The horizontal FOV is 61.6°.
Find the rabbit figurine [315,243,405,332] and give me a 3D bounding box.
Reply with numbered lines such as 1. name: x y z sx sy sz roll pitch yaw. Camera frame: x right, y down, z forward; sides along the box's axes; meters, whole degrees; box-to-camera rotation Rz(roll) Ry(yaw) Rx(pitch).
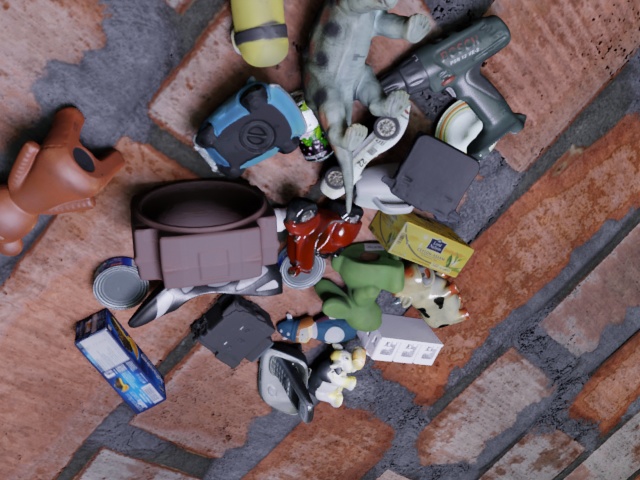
1. rabbit figurine: 0.076 0.103 0.999 0.159 0.121 0.170 -4 117 -11

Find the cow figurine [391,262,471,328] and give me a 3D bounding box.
1. cow figurine: 0.213 0.110 1.074 0.127 0.086 0.194 -28 134 11

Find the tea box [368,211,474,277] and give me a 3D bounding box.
1. tea box: 0.187 -0.001 0.996 0.169 0.098 0.068 18 111 -30

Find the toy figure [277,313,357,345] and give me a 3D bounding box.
1. toy figure: -0.006 0.173 1.048 0.154 0.058 0.064 -1 87 -18

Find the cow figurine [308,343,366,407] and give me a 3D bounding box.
1. cow figurine: 0.028 0.261 1.086 0.098 0.068 0.167 22 127 -6

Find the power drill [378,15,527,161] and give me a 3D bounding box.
1. power drill: 0.224 -0.232 0.878 0.232 0.086 0.207 -36 104 9

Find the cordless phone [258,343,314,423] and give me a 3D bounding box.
1. cordless phone: -0.051 0.297 1.024 0.089 0.184 0.146 -5 119 -23

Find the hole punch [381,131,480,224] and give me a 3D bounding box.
1. hole punch: 0.181 -0.106 0.864 0.142 0.092 0.115 28 111 -3

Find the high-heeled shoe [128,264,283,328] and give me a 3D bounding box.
1. high-heeled shoe: -0.183 0.100 0.903 0.249 0.086 0.145 -41 103 -17

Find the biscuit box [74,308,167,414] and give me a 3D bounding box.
1. biscuit box: -0.345 0.216 0.941 0.059 0.063 0.202 -27 124 -5

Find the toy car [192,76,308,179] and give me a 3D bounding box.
1. toy car: -0.104 -0.169 0.788 0.162 0.103 0.109 -30 127 14

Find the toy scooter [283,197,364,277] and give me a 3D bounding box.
1. toy scooter: -0.002 -0.003 0.907 0.184 0.075 0.135 -2 112 -51

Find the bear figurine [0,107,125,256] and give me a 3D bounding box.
1. bear figurine: -0.390 -0.073 0.748 0.196 0.132 0.120 -28 125 18

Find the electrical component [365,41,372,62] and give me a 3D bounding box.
1. electrical component: 0.035 -0.283 0.825 0.094 0.021 0.063 -46 123 9

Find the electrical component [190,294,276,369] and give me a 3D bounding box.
1. electrical component: -0.151 0.168 0.990 0.115 0.058 0.134 -43 123 9

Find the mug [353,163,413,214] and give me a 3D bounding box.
1. mug: 0.110 -0.081 0.922 0.107 0.110 0.080 -4 140 -8

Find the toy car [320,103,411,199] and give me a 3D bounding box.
1. toy car: 0.072 -0.147 0.858 0.056 0.073 0.201 37 121 -18

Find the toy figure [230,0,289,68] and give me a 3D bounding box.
1. toy figure: -0.085 -0.324 0.717 0.082 0.089 0.179 -5 122 -9

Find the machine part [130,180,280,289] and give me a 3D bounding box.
1. machine part: -0.171 -0.019 0.790 0.201 0.202 0.087 -7 116 -17

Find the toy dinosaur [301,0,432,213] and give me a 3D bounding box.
1. toy dinosaur: 0.034 -0.256 0.747 0.131 0.192 0.404 0 120 -40
